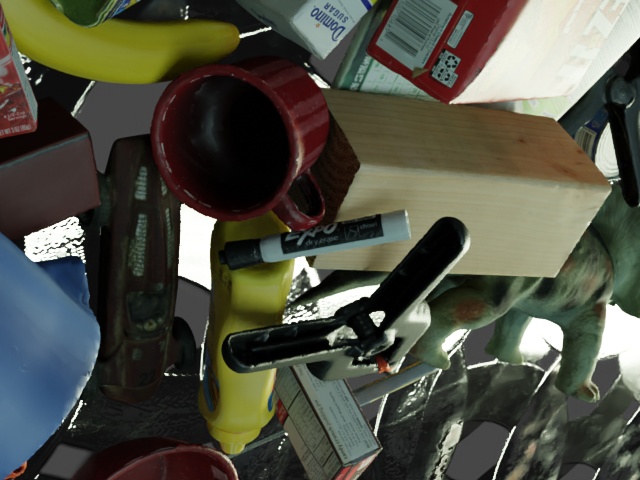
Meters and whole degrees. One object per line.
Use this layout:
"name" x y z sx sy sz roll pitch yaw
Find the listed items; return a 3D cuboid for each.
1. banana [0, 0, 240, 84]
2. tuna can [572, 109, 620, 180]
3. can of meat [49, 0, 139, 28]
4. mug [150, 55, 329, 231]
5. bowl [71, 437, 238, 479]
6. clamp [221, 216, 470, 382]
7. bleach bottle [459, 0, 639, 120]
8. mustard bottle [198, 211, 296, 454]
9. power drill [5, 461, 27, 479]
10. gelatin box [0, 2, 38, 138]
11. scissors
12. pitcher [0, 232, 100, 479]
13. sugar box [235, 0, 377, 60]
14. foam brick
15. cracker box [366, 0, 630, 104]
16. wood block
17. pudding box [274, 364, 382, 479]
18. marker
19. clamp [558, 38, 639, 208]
"banana" -0.126 -0.123 0.595 0.197 0.037 0.070 21 105 -47
"tuna can" 0.265 -0.099 0.956 0.086 0.034 0.086 -23 132 -27
"can of meat" -0.089 -0.160 0.536 0.102 0.057 0.083 -35 -172 49
"mug" -0.036 -0.057 0.649 0.093 0.117 0.081 -38 -178 26
"bowl" -0.143 0.205 0.810 0.161 0.055 0.162 -23 132 -27
"clamp" 0.037 0.053 0.714 0.164 0.036 0.210 -30 160 6
"bleach bottle" 0.170 -0.139 0.823 0.251 0.068 0.102 -48 137 2
"mustard bottle" -0.056 0.078 0.763 0.058 0.096 0.192 1 123 -11
"power drill" -0.274 0.110 0.629 0.187 0.057 0.184 -16 130 -29
"gelatin box" -0.198 -0.083 0.544 0.089 0.030 0.073 -12 133 -3
"scissors" 0.012 0.146 0.924 0.202 0.016 0.096 -24 172 3
"pitcher" -0.235 0.017 0.501 0.145 0.149 0.242 -29 124 17
"sugar box" 0.025 -0.197 0.630 0.176 0.093 0.048 -49 139 1
"foam brick" -0.172 -0.038 0.607 0.078 0.053 0.051 -25 134 -24
"cracker box" 0.139 -0.169 0.661 0.213 0.072 0.164 -14 138 -58
"wood block" 0.084 -0.037 0.744 0.205 0.090 0.091 2 130 -29
"pudding box" -0.002 0.131 0.815 0.039 0.113 0.090 -23 160 -23
"marker" -0.004 0.001 0.663 0.121 0.020 0.020 -10 135 9
"clamp" 0.232 -0.119 0.886 0.120 0.039 0.171 8 90 -25
